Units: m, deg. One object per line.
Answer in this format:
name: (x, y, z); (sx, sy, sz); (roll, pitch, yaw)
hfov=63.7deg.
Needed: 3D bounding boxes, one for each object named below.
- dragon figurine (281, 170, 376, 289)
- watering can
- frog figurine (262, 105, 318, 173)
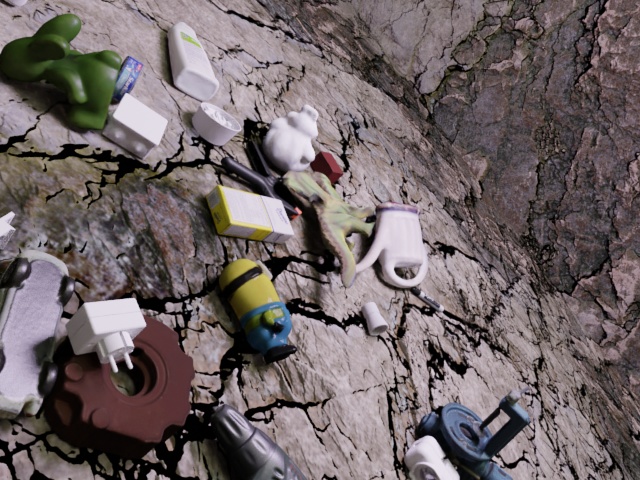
dragon figurine: (0.004, -0.059, 1.165); (0.242, 0.120, 0.417); (38, 21, -7)
watering can: (0.181, 0.006, 1.310); (0.346, 0.103, 0.227); (12, 70, -49)
frog figurine: (-0.060, -0.243, 1.245); (0.138, 0.157, 0.124); (51, 30, 2)
